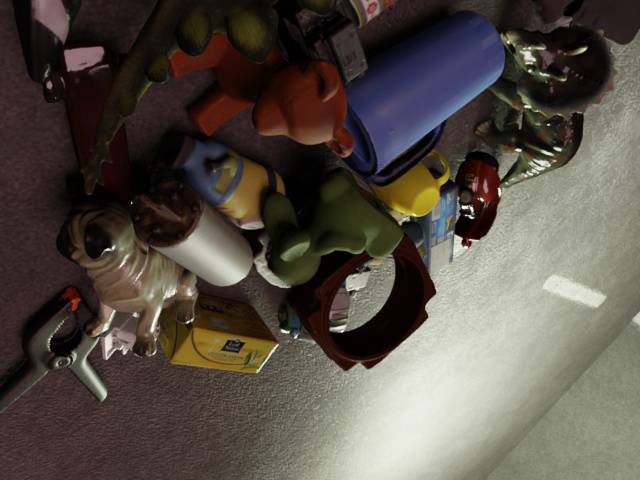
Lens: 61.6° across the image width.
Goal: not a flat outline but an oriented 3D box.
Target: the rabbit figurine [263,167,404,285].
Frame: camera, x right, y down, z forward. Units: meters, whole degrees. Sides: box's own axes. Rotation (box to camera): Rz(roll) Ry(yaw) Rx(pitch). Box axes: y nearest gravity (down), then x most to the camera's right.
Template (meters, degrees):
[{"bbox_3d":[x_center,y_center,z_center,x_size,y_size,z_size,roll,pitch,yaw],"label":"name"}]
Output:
[{"bbox_3d":[-0.001,-0.002,0.694,0.170,0.121,0.159,-44,149,16],"label":"rabbit figurine"}]

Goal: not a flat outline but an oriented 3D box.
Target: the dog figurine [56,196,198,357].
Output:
[{"bbox_3d":[-0.211,0.015,0.632,0.121,0.172,0.190,11,126,7],"label":"dog figurine"}]

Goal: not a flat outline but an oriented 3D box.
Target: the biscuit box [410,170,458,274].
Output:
[{"bbox_3d":[0.203,-0.030,0.972,0.059,0.063,0.202,-27,138,-16],"label":"biscuit box"}]

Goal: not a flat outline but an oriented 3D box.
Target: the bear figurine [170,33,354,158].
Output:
[{"bbox_3d":[-0.061,-0.146,0.552,0.132,0.196,0.120,-32,142,-10],"label":"bear figurine"}]

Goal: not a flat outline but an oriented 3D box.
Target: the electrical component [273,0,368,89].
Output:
[{"bbox_3d":[-0.004,-0.222,0.578,0.058,0.134,0.114,-38,142,-4],"label":"electrical component"}]

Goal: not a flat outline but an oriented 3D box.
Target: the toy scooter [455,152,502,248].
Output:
[{"bbox_3d":[0.280,-0.063,0.971,0.135,0.075,0.183,-62,148,-17],"label":"toy scooter"}]

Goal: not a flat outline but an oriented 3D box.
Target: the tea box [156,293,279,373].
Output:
[{"bbox_3d":[-0.157,0.137,0.805,0.169,0.098,0.068,25,107,-46],"label":"tea box"}]

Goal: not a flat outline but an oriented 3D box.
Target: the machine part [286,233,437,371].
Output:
[{"bbox_3d":[0.068,0.085,0.819,0.201,0.087,0.200,-39,124,-11],"label":"machine part"}]

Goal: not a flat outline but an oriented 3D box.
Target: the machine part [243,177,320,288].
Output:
[{"bbox_3d":[-0.033,-0.011,0.805,0.179,0.056,0.179,-22,138,-22],"label":"machine part"}]

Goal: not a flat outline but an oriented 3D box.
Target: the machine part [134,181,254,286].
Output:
[{"bbox_3d":[-0.140,-0.001,0.627,0.079,0.079,0.243,-40,159,-2],"label":"machine part"}]

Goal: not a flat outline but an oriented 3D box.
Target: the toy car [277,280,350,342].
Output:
[{"bbox_3d":[0.004,0.118,0.915,0.109,0.103,0.161,-1,127,-40],"label":"toy car"}]

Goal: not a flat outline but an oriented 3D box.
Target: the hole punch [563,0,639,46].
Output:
[{"bbox_3d":[0.453,-0.384,0.854,0.116,0.092,0.142,17,121,-14],"label":"hole punch"}]

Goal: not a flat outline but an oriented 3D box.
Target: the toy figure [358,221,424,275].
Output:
[{"bbox_3d":[0.108,0.012,0.936,0.154,0.064,0.058,-20,171,-19],"label":"toy figure"}]

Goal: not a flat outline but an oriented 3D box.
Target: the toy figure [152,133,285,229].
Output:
[{"bbox_3d":[-0.114,-0.074,0.664,0.089,0.082,0.180,-48,137,6],"label":"toy figure"}]

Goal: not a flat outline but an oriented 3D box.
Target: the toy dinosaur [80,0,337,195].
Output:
[{"bbox_3d":[-0.065,-0.246,0.459,0.471,0.199,0.105,-50,137,7],"label":"toy dinosaur"}]

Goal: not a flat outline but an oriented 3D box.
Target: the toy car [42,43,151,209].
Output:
[{"bbox_3d":[-0.230,-0.110,0.559,0.089,0.053,0.202,-13,137,-21],"label":"toy car"}]

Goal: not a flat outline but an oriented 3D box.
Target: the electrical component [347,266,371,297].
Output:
[{"bbox_3d":[0.058,0.069,0.975,0.063,0.021,0.094,-10,132,-32],"label":"electrical component"}]

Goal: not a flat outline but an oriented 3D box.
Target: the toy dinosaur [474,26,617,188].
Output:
[{"bbox_3d":[0.354,-0.187,0.854,0.131,0.192,0.404,-34,138,-7],"label":"toy dinosaur"}]

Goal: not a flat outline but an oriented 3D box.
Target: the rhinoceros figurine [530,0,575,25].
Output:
[{"bbox_3d":[0.361,-0.378,0.753,0.190,0.112,0.073,-46,143,-8],"label":"rhinoceros figurine"}]

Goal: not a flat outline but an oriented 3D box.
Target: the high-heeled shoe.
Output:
[{"bbox_3d":[-0.174,-0.251,0.454,0.145,0.086,0.248,-4,124,-38],"label":"high-heeled shoe"}]
